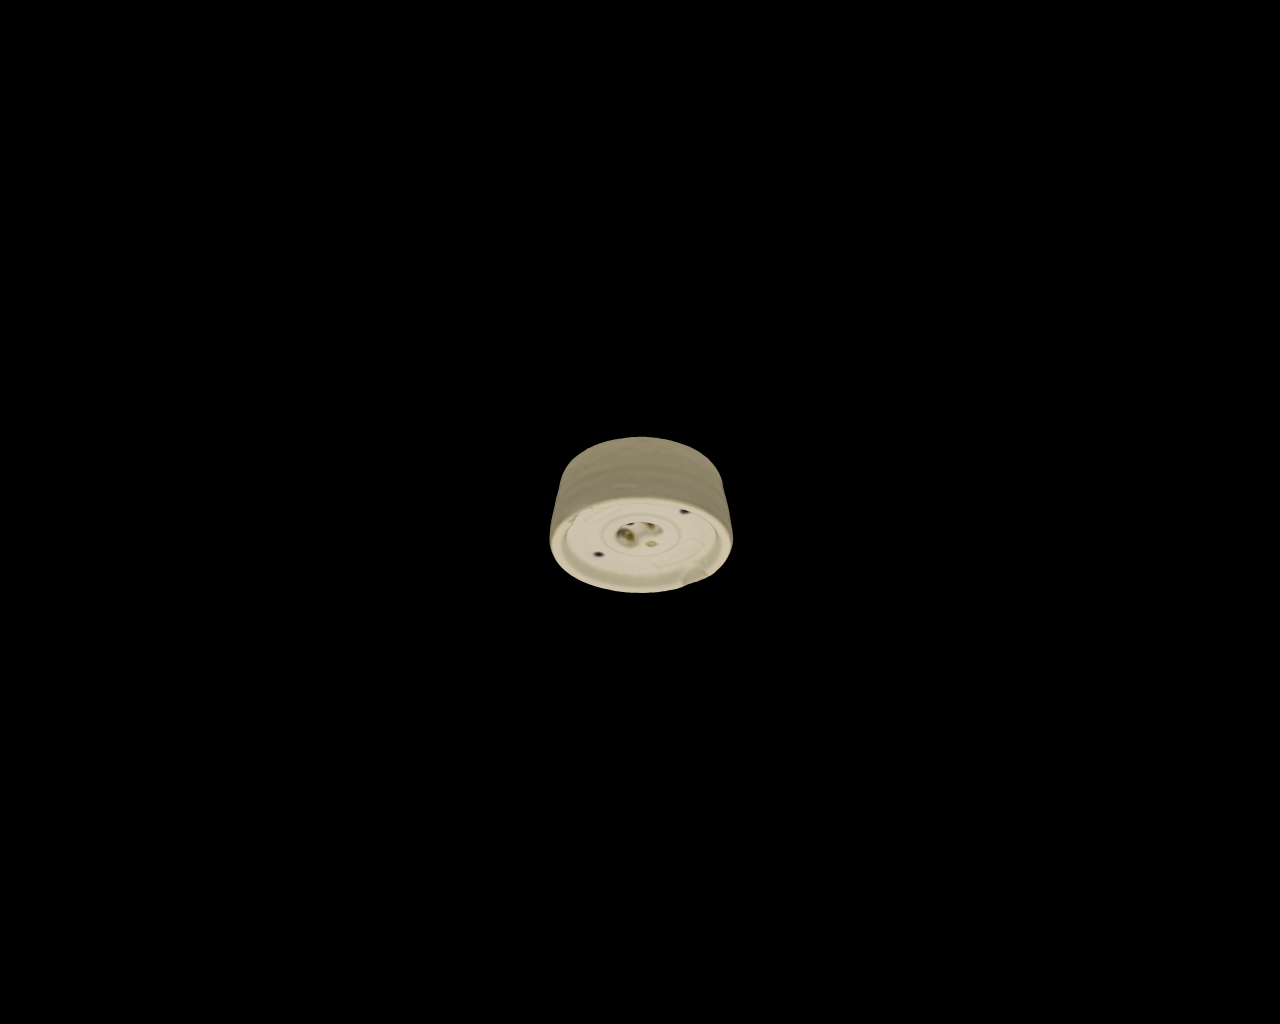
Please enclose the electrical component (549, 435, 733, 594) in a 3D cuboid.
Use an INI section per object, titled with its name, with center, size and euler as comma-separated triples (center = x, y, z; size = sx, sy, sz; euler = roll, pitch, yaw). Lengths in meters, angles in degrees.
[electrical component]
center = 0.001, -0.003, 0.650
size = 0.108, 0.060, 0.108
euler = 0, -34, 0
